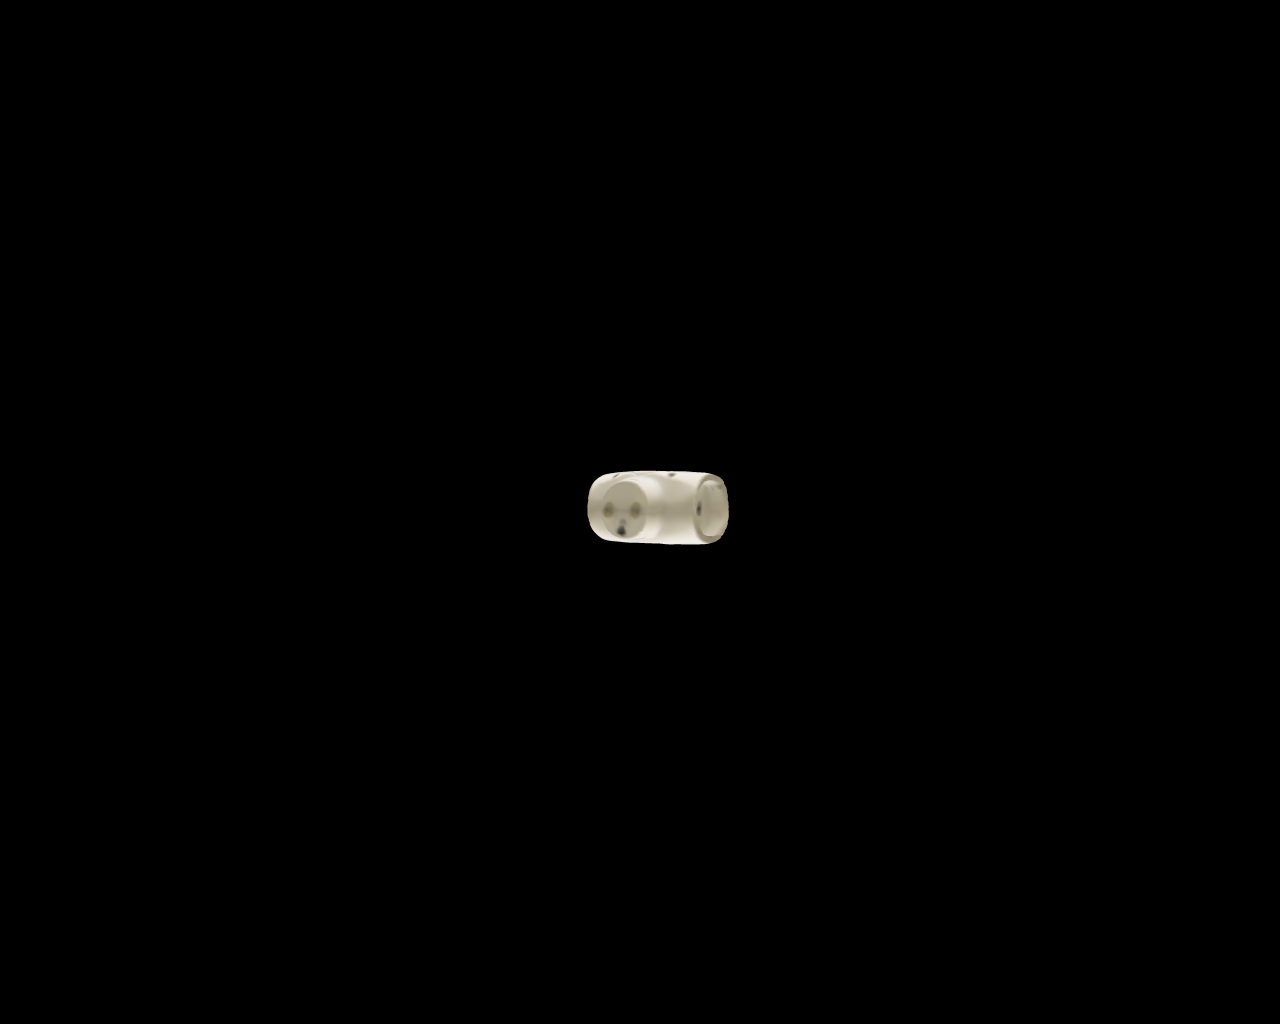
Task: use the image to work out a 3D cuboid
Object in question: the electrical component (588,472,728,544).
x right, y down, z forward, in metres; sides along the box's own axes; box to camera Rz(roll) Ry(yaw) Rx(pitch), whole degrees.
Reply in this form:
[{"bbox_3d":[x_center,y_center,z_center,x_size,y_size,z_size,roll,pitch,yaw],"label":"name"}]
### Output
[{"bbox_3d":[0.001,-0.003,0.650,0.077,0.043,0.079,1,3,34],"label":"electrical component"}]
